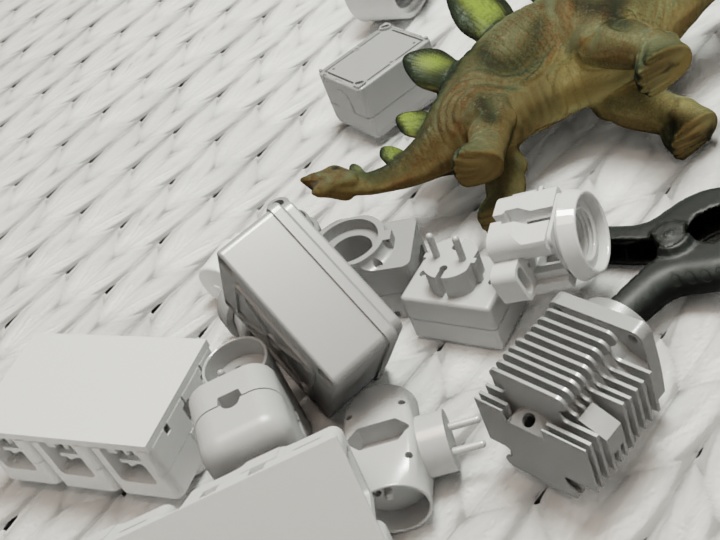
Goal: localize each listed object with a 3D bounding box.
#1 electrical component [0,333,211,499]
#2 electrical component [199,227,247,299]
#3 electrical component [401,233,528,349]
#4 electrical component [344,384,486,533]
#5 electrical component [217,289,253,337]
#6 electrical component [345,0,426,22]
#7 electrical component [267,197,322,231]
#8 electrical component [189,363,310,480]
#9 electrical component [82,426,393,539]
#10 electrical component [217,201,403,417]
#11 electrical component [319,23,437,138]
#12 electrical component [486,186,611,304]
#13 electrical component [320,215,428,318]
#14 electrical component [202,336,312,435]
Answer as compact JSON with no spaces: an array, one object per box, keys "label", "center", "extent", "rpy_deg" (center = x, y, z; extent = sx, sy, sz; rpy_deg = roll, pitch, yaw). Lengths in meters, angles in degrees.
[{"label":"electrical component","center":[-0.170,0.097,0.723],"extent":[0.150,0.061,0.089],"rpy_deg":[0,44,28]},{"label":"electrical component","center":[-0.089,-0.009,0.820],"extent":[0.040,0.040,0.078],"rpy_deg":[8,49,34]},{"label":"electrical component","center":[0.063,0.005,0.695],"extent":[0.066,0.076,0.047],"rpy_deg":[7,48,33]},{"label":"electrical component","center":[0.034,0.104,0.624],"extent":[0.079,0.043,0.077],"rpy_deg":[-17,39,9]},{"label":"electrical component","center":[-0.072,0.033,0.760],"extent":[0.045,0.045,0.055],"rpy_deg":[-33,39,-11]},{"label":"electrical component","center":[0.033,-0.292,1.033],"extent":[0.060,0.108,0.108],"rpy_deg":[10,49,28]},{"label":"electrical component","center":[-0.050,-0.026,0.801],"extent":[0.048,0.062,0.048],"rpy_deg":[-14,40,12]},{"label":"electrical component","center":[-0.056,0.110,0.622],"extent":[0.054,0.095,0.059],"rpy_deg":[-25,38,-1]},{"label":"electrical component","center":[-0.074,0.167,0.546],"extent":[0.186,0.105,0.060],"rpy_deg":[-25,0,-1]},{"label":"electrical component","center":[-0.033,0.027,0.665],"extent":[0.056,0.108,0.108],"rpy_deg":[-40,79,-15]},{"label":"electrical component","center":[0.025,-0.163,0.921],"extent":[0.096,0.061,0.062],"rpy_deg":[-38,41,-17]},{"label":"electrical component","center":[0.118,-0.019,0.666],"extent":[0.057,0.058,0.078],"rpy_deg":[-11,43,35]},{"label":"electrical component","center":[0.000,0.000,0.751],"extent":[0.089,0.055,0.050],"rpy_deg":[-9,41,19]},{"label":"electrical component","center":[-0.071,0.074,0.686],"extent":[0.044,0.077,0.079],"rpy_deg":[-31,39,-7]}]
